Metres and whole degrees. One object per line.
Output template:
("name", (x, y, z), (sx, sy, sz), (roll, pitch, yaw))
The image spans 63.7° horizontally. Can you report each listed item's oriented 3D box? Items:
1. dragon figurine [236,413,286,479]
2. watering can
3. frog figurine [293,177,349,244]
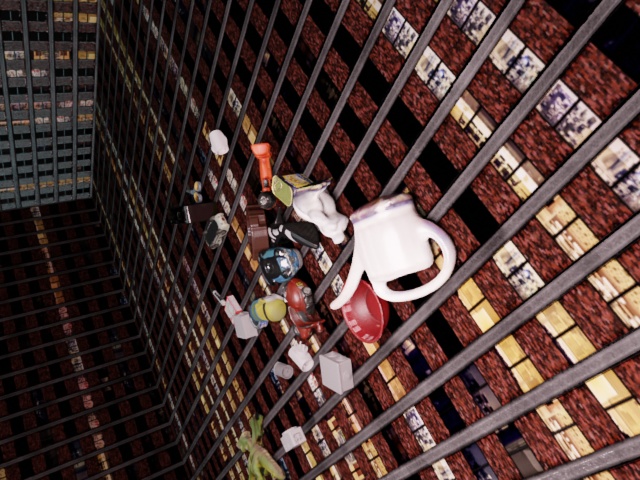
("dragon figurine", (-0.224, 0.772, 1.919), (0.403, 0.122, 0.246), (-42, 58, 52))
("watering can", (0.123, 0.030, 1.106), (0.344, 0.104, 0.225), (-21, 83, 39))
("frog figurine", (0.004, -0.065, 1.284), (0.138, 0.122, 0.158), (-99, -7, -79))
